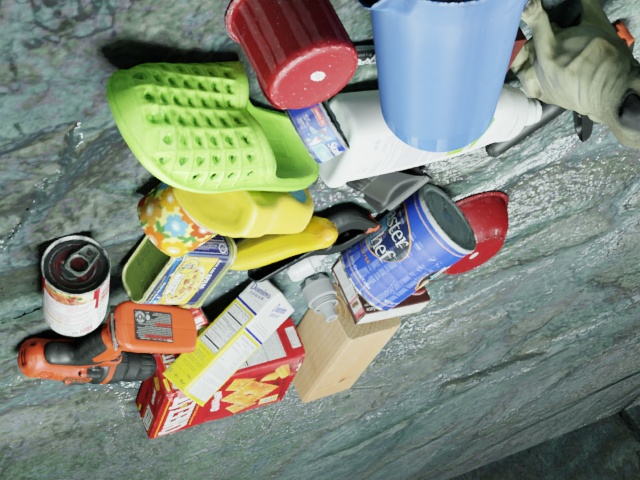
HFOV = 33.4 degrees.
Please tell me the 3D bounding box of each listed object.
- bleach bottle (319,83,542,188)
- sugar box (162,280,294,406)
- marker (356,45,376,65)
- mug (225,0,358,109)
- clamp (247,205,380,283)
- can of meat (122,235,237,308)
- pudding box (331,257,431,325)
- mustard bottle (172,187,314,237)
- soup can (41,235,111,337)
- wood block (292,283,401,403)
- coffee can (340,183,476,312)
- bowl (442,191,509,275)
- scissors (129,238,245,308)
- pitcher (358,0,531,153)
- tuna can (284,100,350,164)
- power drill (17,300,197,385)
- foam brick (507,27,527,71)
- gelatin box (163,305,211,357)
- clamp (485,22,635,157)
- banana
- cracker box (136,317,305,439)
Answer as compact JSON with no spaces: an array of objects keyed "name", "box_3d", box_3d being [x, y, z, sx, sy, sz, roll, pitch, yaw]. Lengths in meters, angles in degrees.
[{"name":"bleach bottle","box_3d":[0.121,-0.118,1.116,0.250,0.068,0.103,-10,152,-27]},{"name":"sugar box","box_3d":[-0.115,0.129,1.364,0.176,0.048,0.093,-48,160,-8]},{"name":"marker","box_3d":[0.041,-0.173,0.996,0.120,0.020,0.020,-10,152,-32]},{"name":"mug","box_3d":[-0.025,-0.156,0.885,0.093,0.081,0.117,-11,152,-32]},{"name":"clamp","box_3d":[-0.008,0.002,1.284,0.171,0.039,0.120,-7,153,-38]},{"name":"can of meat","box_3d":[-0.154,0.027,1.155,0.083,0.057,0.102,4,135,-45]},{"name":"pudding box","box_3d":[0.082,0.060,1.434,0.113,0.090,0.039,-11,153,-30]},{"name":"mustard bottle","box_3d":[-0.060,-0.041,1.064,0.191,0.096,0.058,-5,123,-65]},{"name":"soup can","box_3d":[-0.251,0.049,1.096,0.068,0.068,0.102,-16,155,-22]},{"name":"wood block","box_3d":[0.026,0.146,1.556,0.090,0.090,0.206,-13,153,-29]},{"name":"coffee can","box_3d":[0.110,0.010,1.344,0.140,0.103,0.102,-38,154,26]},{"name":"bowl","box_3d":[0.202,0.001,1.479,0.162,0.055,0.162,-22,156,-11]},{"name":"scissors","box_3d":[-0.127,0.037,1.257,0.201,0.016,0.096,-26,150,-5]},{"name":"pitcher","box_3d":[0.113,-0.183,0.899,0.149,0.145,0.243,7,155,7]},{"name":"tuna can","box_3d":[-0.007,-0.114,0.986,0.034,0.086,0.086,-28,157,7]},{"name":"power drill","box_3d":[-0.227,0.126,1.232,0.184,0.057,0.188,9,154,-44]},{"name":"foam brick","box_3d":[0.156,-0.187,1.045,0.052,0.051,0.078,-15,154,-27]},{"name":"gelatin box","box_3d":[-0.177,0.110,1.348,0.073,0.030,0.089,-24,157,-3]},{"name":"clamp","box_3d":[0.306,-0.172,1.249,0.164,0.036,0.210,-9,150,-37]},{"name":"banana","box_3d":[-0.039,0.006,1.154,0.198,0.037,0.069,-20,-159,43]},{"name":"cracker box","box_3d":[-0.141,0.199,1.517,0.213,0.072,0.164,-14,153,-25]}]
